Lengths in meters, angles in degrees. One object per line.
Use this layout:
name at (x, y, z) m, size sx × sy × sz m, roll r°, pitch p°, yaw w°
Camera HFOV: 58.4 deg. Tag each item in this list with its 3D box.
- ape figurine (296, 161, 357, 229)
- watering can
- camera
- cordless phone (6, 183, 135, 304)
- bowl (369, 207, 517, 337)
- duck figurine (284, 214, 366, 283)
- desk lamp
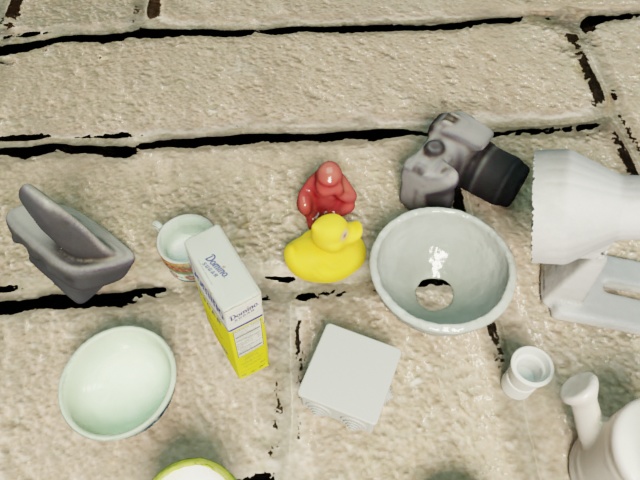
ape figurine at (0.010, -0.065, 0.740) m, size 0.077 × 0.092 × 0.076 m, roll 9°, pitch 58°, yaw 6°
watering can at (0.299, 0.191, 0.515) m, size 0.172 × 0.194 × 0.101 m, roll 16°, pitch 59°, yaw 11°
camera at (0.195, -0.095, 0.753) m, size 0.136 × 0.101 × 0.143 m, roll 31°, pitch 63°, yaw 19°
cordless phone at (-0.306, -0.022, 0.660) m, size 0.147 × 0.185 × 0.094 m, roll 30°, pitch 63°, yaw 18°
bowl at (0.140, 0.047, 0.678) m, size 0.167 × 0.075 × 0.167 m, roll 0°, pitch 58°, yaw 0°
duck figurine at (0.006, 0.003, 0.701) m, size 0.104 × 0.086 × 0.077 m, roll -10°, pitch 58°, yaw -5°
desk lamp at (0.307, -0.001, 0.625) m, size 0.203 × 0.214 × 0.118 m, roll 10°, pitch 58°, yaw 7°
